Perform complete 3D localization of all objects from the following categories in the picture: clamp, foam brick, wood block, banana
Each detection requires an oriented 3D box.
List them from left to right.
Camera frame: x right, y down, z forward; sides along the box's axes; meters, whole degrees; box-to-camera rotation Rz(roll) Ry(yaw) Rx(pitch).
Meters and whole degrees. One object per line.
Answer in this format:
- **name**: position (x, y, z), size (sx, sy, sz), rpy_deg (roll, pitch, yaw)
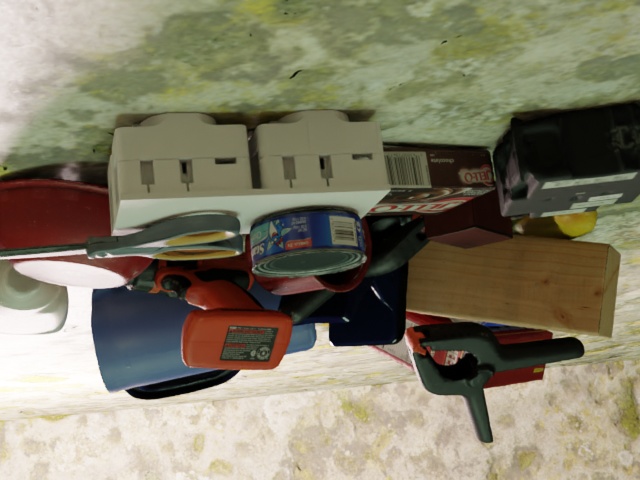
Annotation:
- **clamp**: position (0.032, 0.018, 1.014), size (0.172, 0.120, 0.039), rpy_deg (-19, 134, 31)
- **foam brick**: position (0.135, -0.025, 0.980), size (0.053, 0.051, 0.078), rpy_deg (-14, 165, 34)
- **clamp**: position (0.177, 0.132, 1.140), size (0.165, 0.036, 0.209), rpy_deg (-44, 128, 16)
- **wood block**: position (0.192, 0.042, 1.092), size (0.206, 0.090, 0.090), rpy_deg (6, 175, 24)
- **banana**: position (0.236, -0.017, 1.052), size (0.069, 0.037, 0.198), rpy_deg (-11, 176, -7)

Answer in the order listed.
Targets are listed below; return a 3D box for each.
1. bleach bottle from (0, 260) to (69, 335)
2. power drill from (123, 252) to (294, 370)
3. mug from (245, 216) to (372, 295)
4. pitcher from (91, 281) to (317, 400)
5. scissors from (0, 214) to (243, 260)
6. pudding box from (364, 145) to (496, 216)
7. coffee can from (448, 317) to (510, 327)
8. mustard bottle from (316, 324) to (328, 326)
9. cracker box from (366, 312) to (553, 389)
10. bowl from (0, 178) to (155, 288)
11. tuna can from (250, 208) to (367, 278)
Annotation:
- **bleach bottle**: position (-0.281, 0.051, 1.021), size (0.102, 0.068, 0.251), rpy_deg (1, 171, -18)
- **power drill**: position (-0.122, 0.052, 0.995), size (0.184, 0.057, 0.188), rpy_deg (4, -158, -29)
- **mug**: position (-0.006, 0.001, 0.970), size (0.082, 0.093, 0.117), rpy_deg (-12, -166, 44)
- **pitcher**: position (-0.129, 0.095, 1.196), size (0.242, 0.145, 0.149), rpy_deg (-9, 172, -3)
- **scissors**: position (-0.144, 0.000, 0.757), size (0.201, 0.016, 0.096), rpy_deg (0, 164, -26)
- **pudding box**: position (0.074, -0.047, 0.883), size (0.113, 0.039, 0.090), rpy_deg (1, 166, -27)
- **coffee can**: position (0.222, 0.048, 1.223), size (0.140, 0.103, 0.103), rpy_deg (0, 166, -27)
- **mustard bottle**: position (0.033, 0.089, 1.411), size (0.191, 0.058, 0.096), rpy_deg (7, 162, -44)
- **cracker box**: position (0.149, 0.109, 1.305), size (0.163, 0.072, 0.214), rpy_deg (-1, -163, -43)
- **bowl**: position (-0.198, 0.002, 0.866), size (0.162, 0.055, 0.162), rpy_deg (4, 164, 1)
- **tuna can**: position (-0.009, 0.003, 0.794), size (0.086, 0.034, 0.086), rpy_deg (-6, 167, -2)
